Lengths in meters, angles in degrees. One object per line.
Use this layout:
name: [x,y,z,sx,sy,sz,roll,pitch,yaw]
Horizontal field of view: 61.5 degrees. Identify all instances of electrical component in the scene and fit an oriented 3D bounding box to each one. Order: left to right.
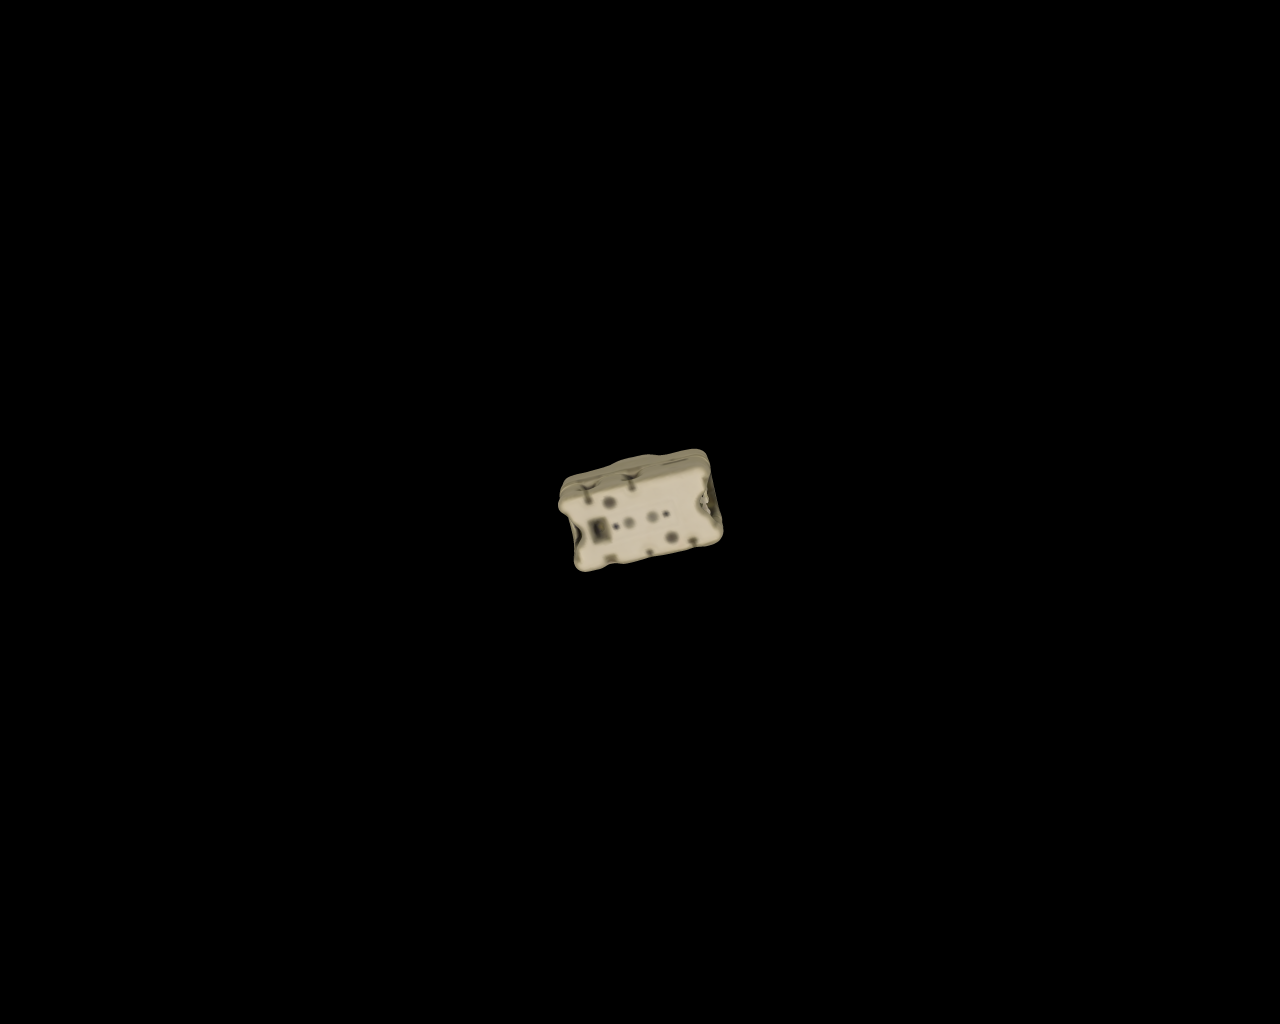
electrical component: [0.001,-0.003,0.650,0.089,0.050,0.056,-13,16,4]
